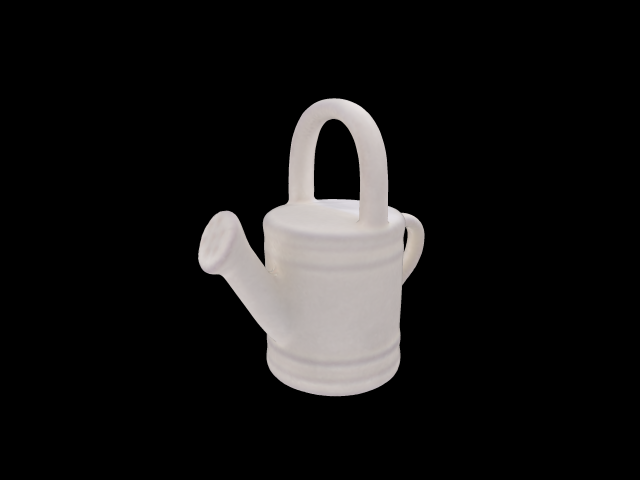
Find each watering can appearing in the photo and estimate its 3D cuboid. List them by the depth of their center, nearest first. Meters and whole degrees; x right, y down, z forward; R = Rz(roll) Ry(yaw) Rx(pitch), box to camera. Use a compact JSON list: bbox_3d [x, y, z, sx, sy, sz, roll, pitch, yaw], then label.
[{"bbox_3d":[0.005,0.002,0.398,0.100,0.194,0.173,11,20,32],"label":"watering can"}]
